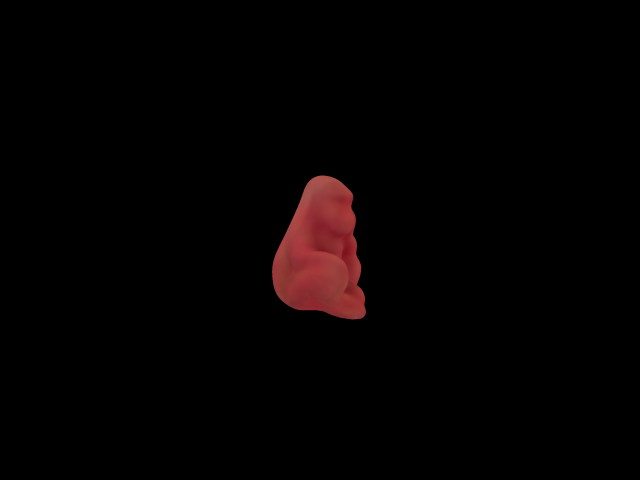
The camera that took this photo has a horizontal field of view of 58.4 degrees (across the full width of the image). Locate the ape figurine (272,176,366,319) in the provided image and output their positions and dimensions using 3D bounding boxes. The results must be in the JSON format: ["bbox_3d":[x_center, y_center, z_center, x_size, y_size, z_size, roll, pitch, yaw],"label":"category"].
[{"bbox_3d":[0.004,0.001,0.400,0.075,0.092,0.078,7,15,31],"label":"ape figurine"}]
